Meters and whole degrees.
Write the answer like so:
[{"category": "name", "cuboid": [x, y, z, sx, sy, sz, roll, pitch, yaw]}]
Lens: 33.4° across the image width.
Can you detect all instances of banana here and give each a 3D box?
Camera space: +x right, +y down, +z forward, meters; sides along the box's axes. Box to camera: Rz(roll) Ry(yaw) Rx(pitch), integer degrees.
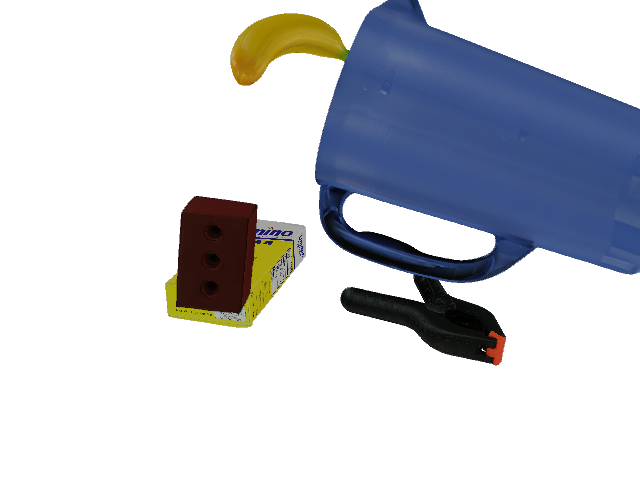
[{"category": "banana", "cuboid": [-0.031, -0.180, 0.985, 0.070, 0.037, 0.197, 38, 32, 20]}]

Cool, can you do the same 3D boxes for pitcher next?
[{"category": "pitcher", "cuboid": [0.122, -0.054, 0.745, 0.243, 0.149, 0.144, 20, 47, 7]}]

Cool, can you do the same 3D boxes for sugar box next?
[{"category": "sugar box", "cuboid": [-0.086, 0.029, 1.141, 0.093, 0.048, 0.176, 7, 29, 16]}]

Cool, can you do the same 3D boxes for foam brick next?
[{"category": "foam brick", "cuboid": [-0.080, 0.010, 0.830, 0.053, 0.078, 0.051, 6, 14, 4]}]

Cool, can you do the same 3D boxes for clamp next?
[{"category": "clamp", "cuboid": [0.119, 0.069, 1.061, 0.172, 0.039, 0.120, 26, 39, 32]}]
